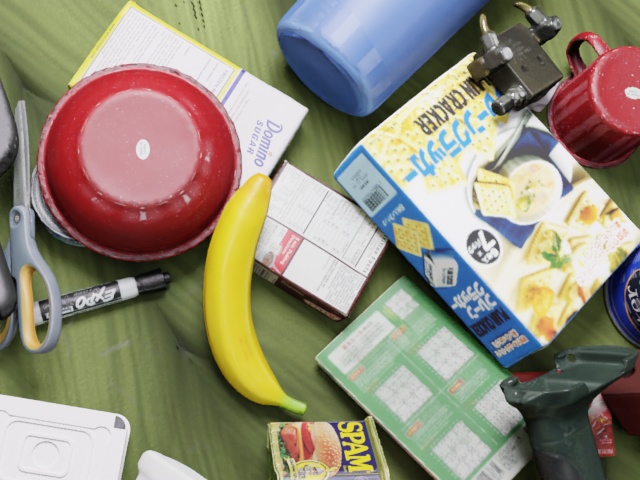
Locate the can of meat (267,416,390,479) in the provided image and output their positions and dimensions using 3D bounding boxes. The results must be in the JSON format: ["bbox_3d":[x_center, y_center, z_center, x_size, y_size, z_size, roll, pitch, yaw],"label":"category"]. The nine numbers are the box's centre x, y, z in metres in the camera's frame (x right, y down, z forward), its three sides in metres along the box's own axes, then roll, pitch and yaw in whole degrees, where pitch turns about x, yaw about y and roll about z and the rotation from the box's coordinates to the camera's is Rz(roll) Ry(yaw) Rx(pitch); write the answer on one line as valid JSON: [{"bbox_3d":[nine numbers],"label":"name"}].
[{"bbox_3d":[0.004,0.180,0.815,0.084,0.102,0.057,0,113,-7],"label":"can of meat"}]

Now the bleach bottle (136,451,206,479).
[{"bbox_3d":[-0.147,0.288,0.778,0.103,0.068,0.251,23,79,37],"label":"bleach bottle"}]

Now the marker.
[{"bbox_3d":[-0.178,0.045,0.853,0.121,0.020,0.020,-15,81,-12],"label":"marker"}]

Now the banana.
[{"bbox_3d":[-0.059,0.048,0.843,0.069,0.037,0.198,-10,102,-7],"label":"banana"}]

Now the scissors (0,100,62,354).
[{"bbox_3d":[-0.244,-0.001,0.834,0.096,0.016,0.202,-28,68,28],"label":"scissors"}]

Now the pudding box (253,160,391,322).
[{"bbox_3d":[-0.006,0.001,0.883,0.113,0.039,0.090,32,74,-4],"label":"pudding box"}]

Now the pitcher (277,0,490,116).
[{"bbox_3d":[0.071,-0.228,0.908,0.145,0.149,0.242,46,77,-15],"label":"pitcher"}]

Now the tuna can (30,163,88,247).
[{"bbox_3d":[-0.189,-0.038,0.862,0.086,0.034,0.086,2,78,-9],"label":"tuna can"}]

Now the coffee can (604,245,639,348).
[{"bbox_3d":[0.310,0.035,0.876,0.102,0.140,0.103,2,78,-9],"label":"coffee can"}]

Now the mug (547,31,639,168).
[{"bbox_3d":[0.252,-0.128,0.932,0.093,0.081,0.117,-21,82,-13],"label":"mug"}]

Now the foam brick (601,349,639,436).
[{"bbox_3d":[0.281,0.124,0.872,0.051,0.078,0.053,54,49,-22],"label":"foam brick"}]

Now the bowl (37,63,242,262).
[{"bbox_3d":[-0.138,-0.066,0.823,0.162,0.055,0.162,1,83,-8],"label":"bowl"}]

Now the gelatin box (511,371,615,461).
[{"bbox_3d":[0.197,0.146,0.890,0.089,0.030,0.073,-1,78,-10],"label":"gelatin box"}]

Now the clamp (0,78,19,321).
[{"bbox_3d":[-0.274,-0.046,0.797,0.164,0.036,0.210,24,63,-10],"label":"clamp"}]

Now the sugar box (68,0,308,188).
[{"bbox_3d":[-0.108,-0.112,0.886,0.176,0.048,0.093,33,76,-5],"label":"sugar box"}]
